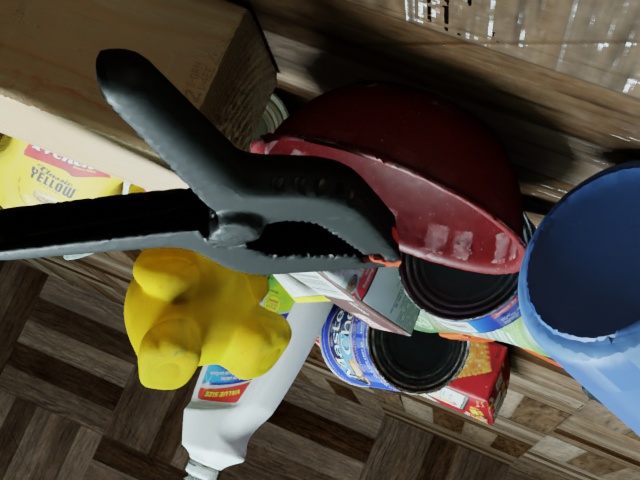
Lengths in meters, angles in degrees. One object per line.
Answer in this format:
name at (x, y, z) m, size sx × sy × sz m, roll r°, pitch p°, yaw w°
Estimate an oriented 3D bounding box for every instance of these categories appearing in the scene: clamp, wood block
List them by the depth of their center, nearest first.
clamp at (-0.054, -0.014, 0.517) m, size 0.209 × 0.036 × 0.165 m, roll 17°, pitch 147°, yaw -38°
wood block at (-0.139, -0.100, 0.580) m, size 0.206 × 0.090 × 0.091 m, roll 21°, pitch 169°, yaw 14°

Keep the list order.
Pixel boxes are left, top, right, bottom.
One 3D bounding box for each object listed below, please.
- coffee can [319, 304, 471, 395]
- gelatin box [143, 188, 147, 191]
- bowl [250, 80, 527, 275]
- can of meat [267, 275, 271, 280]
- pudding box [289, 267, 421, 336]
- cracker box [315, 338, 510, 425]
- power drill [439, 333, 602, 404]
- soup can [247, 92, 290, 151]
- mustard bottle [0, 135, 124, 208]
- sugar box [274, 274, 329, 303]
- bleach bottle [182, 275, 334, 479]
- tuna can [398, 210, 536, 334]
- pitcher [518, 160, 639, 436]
coffee can at (0.068, 0.093, 1.025) m, size 0.102 × 0.103 × 0.140 m, roll 26°, pitch 168°, yaw -14°
gelatin box at (-0.093, -0.062, 0.695) m, size 0.030 × 0.073 × 0.089 m, roll 8°, pitch 166°, yaw 6°
bowl at (0.046, -0.039, 0.575) m, size 0.162 × 0.055 × 0.162 m, roll 22°, pitch 169°, yaw 4°
can of meat at (-0.093, 0.017, 1.003) m, size 0.058 × 0.102 × 0.083 m, roll 8°, pitch 159°, yaw 47°
pudding box at (0.035, 0.002, 0.701) m, size 0.039 × 0.090 × 0.113 m, roll 11°, pitch 163°, yaw 42°
cracker box at (0.102, 0.125, 1.188) m, size 0.214 × 0.072 × 0.164 m, roll 21°, pitch 168°, yaw 18°
power drill at (0.196, 0.089, 0.875) m, size 0.187 × 0.057 × 0.184 m, roll 22°, pitch 170°, yaw -2°
soup can at (-0.045, -0.051, 0.674) m, size 0.068 × 0.068 × 0.102 m, roll 21°, pitch 168°, yaw 10°
mustard bottle at (-0.161, -0.073, 0.719) m, size 0.096 × 0.058 × 0.192 m, roll 30°, pitch 142°, yaw -11°
sugar box at (-0.005, 0.001, 0.825) m, size 0.093 × 0.048 × 0.176 m, roll 51°, pitch 161°, yaw -9°
bleach bottle at (-0.062, 0.122, 1.035) m, size 0.103 × 0.251 × 0.068 m, roll 16°, pitch 167°, yaw 33°
tuna can at (0.093, 0.013, 0.647) m, size 0.086 × 0.086 × 0.033 m, roll 16°, pitch 168°, yaw 33°
pitcher at (0.206, 0.057, 0.557) m, size 0.149 × 0.145 × 0.242 m, roll -13°, pitch 142°, yaw 44°
